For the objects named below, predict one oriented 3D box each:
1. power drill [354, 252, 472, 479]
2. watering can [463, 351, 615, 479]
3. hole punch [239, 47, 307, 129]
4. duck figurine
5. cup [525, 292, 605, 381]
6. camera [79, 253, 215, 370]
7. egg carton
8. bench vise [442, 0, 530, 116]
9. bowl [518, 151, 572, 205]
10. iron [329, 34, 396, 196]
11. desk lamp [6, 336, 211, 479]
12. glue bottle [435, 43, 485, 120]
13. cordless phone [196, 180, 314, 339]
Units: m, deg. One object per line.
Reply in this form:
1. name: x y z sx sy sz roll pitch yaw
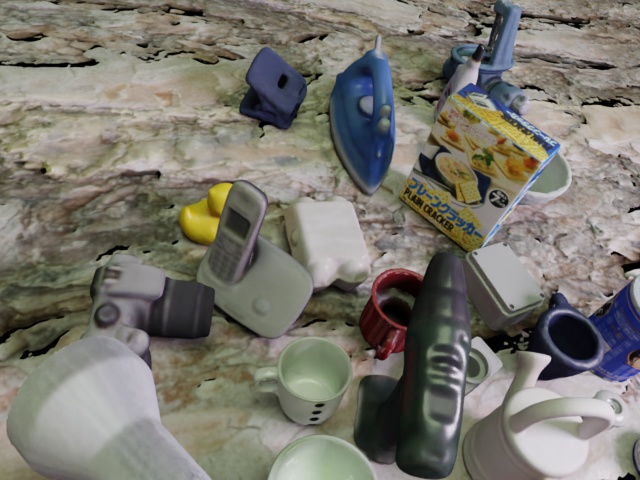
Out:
1. power drill: 0.103 0.154 0.633 0.075 0.208 0.229 14 51 -6
2. watering can: 0.242 0.210 0.641 0.101 0.194 0.172 -7 56 -21
3. hole punch: -0.074 -0.260 0.971 0.101 0.091 0.109 19 51 -1
4. duck figurine: -0.140 -0.043 0.790 0.105 0.086 0.077 -2 54 -17
5. cup: 0.316 0.139 0.781 0.092 0.095 0.117 9 52 -9
6. camera: -0.195 0.087 0.666 0.137 0.101 0.143 8 52 -11
7. egg carton: 0.007 0.003 0.809 0.107 0.069 0.150 -4 55 -19
8. bench vise: 0.337 -0.333 1.065 0.122 0.219 0.207 -33 68 -33
9. bowl: 0.342 -0.117 0.996 0.167 0.074 0.167 8 52 -10
10. iron: 0.090 -0.215 0.952 0.119 0.141 0.258 5 53 -13
11. desk lamp: -0.163 0.210 0.509 0.203 0.213 0.118 41 54 15
12. glue bottle: 0.254 -0.277 1.028 0.037 0.173 0.078 8 52 -10
13. cordless phone: -0.072 0.023 0.696 0.147 0.185 0.094 32 52 9
